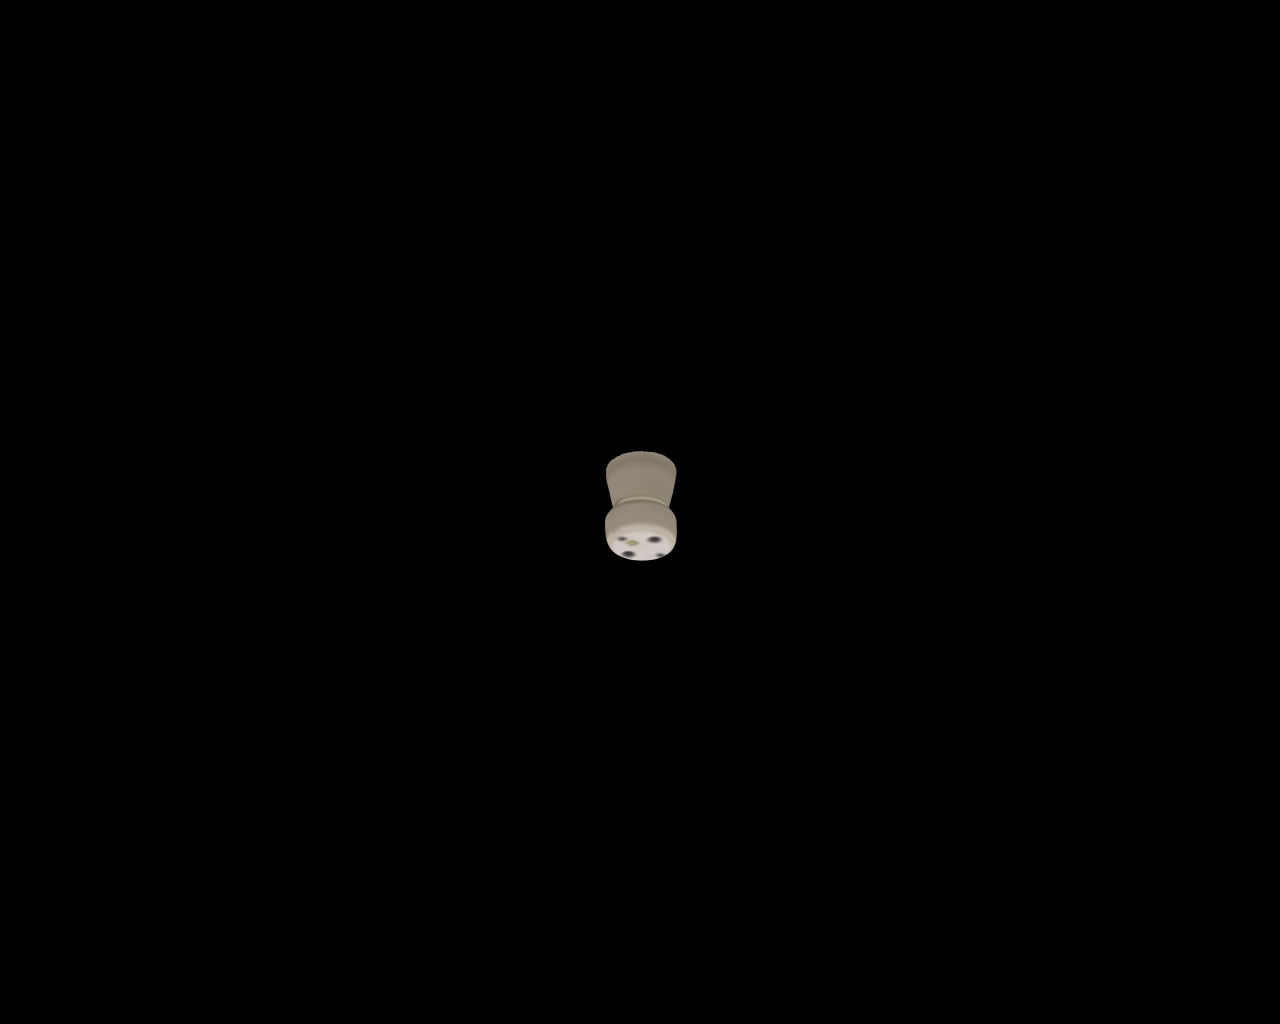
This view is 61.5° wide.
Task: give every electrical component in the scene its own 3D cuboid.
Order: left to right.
[{"bbox_3d":[0.001,-0.003,0.650,0.045,0.055,0.044,0,-31,0],"label":"electrical component"}]
